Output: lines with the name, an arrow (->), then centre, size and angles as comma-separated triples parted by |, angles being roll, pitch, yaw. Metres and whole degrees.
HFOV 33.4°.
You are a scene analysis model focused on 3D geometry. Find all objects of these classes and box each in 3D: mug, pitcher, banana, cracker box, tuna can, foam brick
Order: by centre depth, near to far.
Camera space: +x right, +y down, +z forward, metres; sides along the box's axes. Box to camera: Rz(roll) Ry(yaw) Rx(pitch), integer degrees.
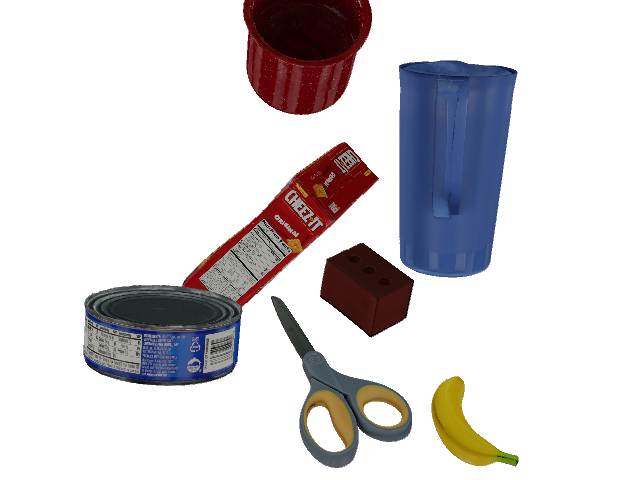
tuna can -> -0.087, 0.051, 0.587 | 0.086, 0.034, 0.086 | 5, 11, -1
mug -> -0.006, -0.156, 0.805 | 0.093, 0.117, 0.081 | 39, -23, 11
foam brick -> 0.046, 0.048, 1.065 | 0.052, 0.051, 0.078 | -25, 47, -35
pitcher -> 0.149, -0.083, 1.230 | 0.149, 0.243, 0.145 | -9, 19, -33
cracker box -> -0.048, -0.010, 1.250 | 0.214, 0.072, 0.164 | -42, 1, 28
banana -> 0.168, 0.218, 1.280 | 0.069, 0.037, 0.198 | 10, 20, -17

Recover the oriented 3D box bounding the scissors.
scissors -> 0.015, 0.104, 0.865 | 0.096, 0.016, 0.202 | -4, 36, -5
